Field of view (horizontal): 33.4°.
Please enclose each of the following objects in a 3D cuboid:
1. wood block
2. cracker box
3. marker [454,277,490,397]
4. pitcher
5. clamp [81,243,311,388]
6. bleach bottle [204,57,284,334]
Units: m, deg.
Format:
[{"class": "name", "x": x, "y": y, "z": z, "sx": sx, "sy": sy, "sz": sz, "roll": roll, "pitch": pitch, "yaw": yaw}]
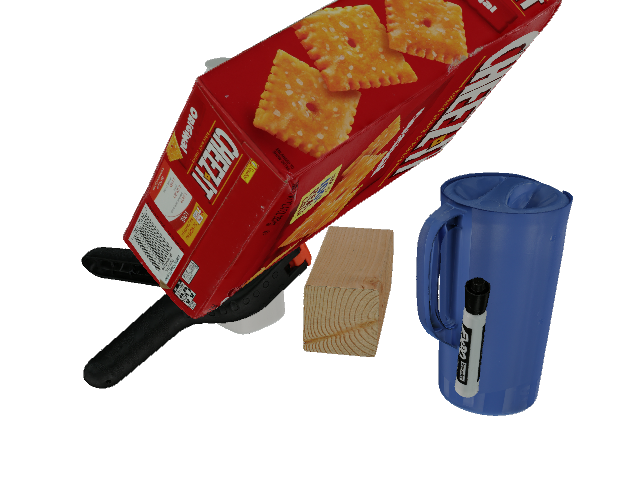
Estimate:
[{"class": "wood block", "x": 0.039, "y": 0.060, "z": 1.355, "sx": 0.091, "sy": 0.090, "sz": 0.206, "roll": 4, "pitch": 21, "yaw": 7}, {"class": "cracker box", "x": 0.011, "y": -0.062, "z": 0.573, "sx": 0.213, "sy": 0.072, "sz": 0.164, "roll": -35, "pitch": -9, "yaw": -33}, {"class": "marker", "x": 0.116, "y": 0.074, "z": 0.813, "sx": 0.020, "sy": 0.121, "sz": 0.020, "roll": -1, "pitch": 42, "yaw": 1}, {"class": "pitcher", "x": 0.176, "y": 0.059, "z": 1.120, "sx": 0.149, "sy": 0.243, "sz": 0.145, "roll": 5, "pitch": 21, "yaw": 9}, {"class": "clamp", "x": -0.091, "y": 0.039, "z": 0.731, "sx": 0.171, "sy": 0.120, "sz": 0.039, "roll": -14, "pitch": -37, "yaw": 14}, {"class": "bleach bottle", "x": -0.084, "y": -0.043, "z": 0.967, "sx": 0.068, "sy": 0.251, "sz": 0.103, "roll": -23, "pitch": 35, "yaw": -32}]
